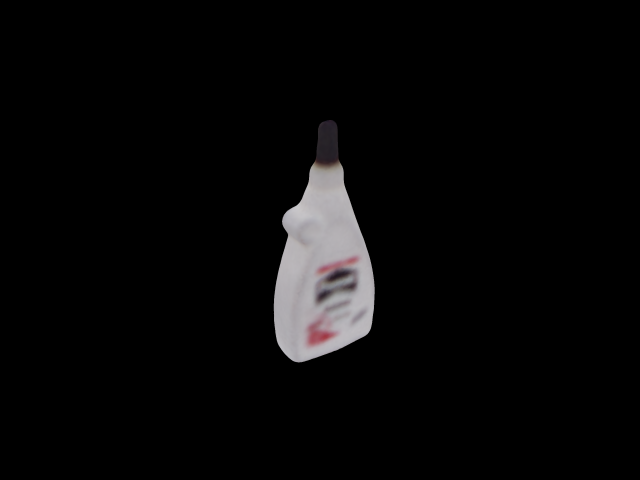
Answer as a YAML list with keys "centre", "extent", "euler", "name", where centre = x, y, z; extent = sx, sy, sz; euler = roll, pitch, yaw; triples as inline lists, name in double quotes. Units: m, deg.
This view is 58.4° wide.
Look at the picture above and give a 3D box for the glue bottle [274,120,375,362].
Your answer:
- centre: [0.004, 0.001, 0.400]
  extent: [0.078, 0.173, 0.037]
  euler: [-20, 34, -31]
  name: "glue bottle"
